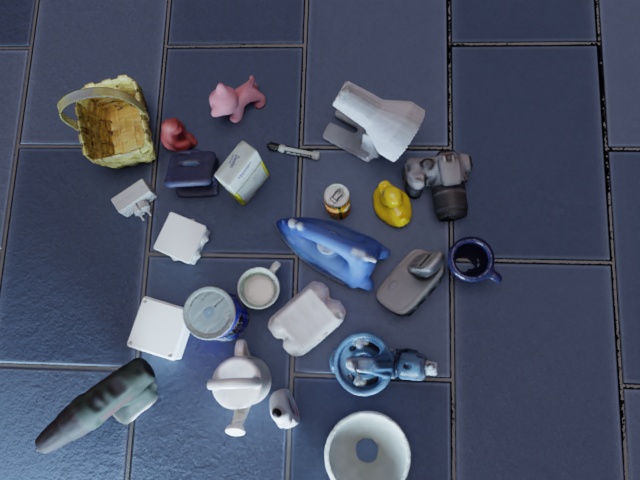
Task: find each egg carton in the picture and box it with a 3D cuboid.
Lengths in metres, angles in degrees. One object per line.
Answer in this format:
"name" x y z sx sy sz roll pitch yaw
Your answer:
"egg carton" -0.026 0.164 1.184 0.150 0.069 0.107 -42 79 -4

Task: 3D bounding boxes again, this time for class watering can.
"watering can" -0.155 0.284 1.106 0.101 0.194 0.173 -22 78 0

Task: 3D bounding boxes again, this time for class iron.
"iron" 0.011 0.004 1.175 0.258 0.141 0.119 25 82 8

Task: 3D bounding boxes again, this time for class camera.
"camera" 0.253 -0.111 1.201 0.143 0.101 0.137 -7 79 3

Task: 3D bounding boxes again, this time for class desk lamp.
"desk lamp" 0.104 -0.237 1.178 0.203 0.213 0.118 28 82 9

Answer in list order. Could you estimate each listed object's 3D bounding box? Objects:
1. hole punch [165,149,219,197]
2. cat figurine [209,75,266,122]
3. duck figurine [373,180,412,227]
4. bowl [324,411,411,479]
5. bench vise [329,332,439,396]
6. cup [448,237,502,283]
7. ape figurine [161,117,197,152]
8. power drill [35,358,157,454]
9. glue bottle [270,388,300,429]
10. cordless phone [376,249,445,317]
"hole punch" -0.280 -0.151 1.251 0.108 0.091 0.101 -3 79 4
"cat figurine" -0.190 -0.316 1.262 0.128 0.118 0.067 -36 79 -3
"duck figurine" 0.154 -0.080 1.209 0.077 0.086 0.104 -30 79 -2
"bowl" 0.093 0.418 1.125 0.167 0.075 0.167 -1 79 4
"bench vise" 0.117 0.225 1.086 0.207 0.220 0.121 -15 78 1
"cup" 0.313 0.053 1.169 0.117 0.095 0.092 36 84 10
"ape figurine" -0.322 -0.239 1.270 0.076 0.092 0.078 -9 79 3
"power drill" -0.407 0.319 1.110 0.230 0.208 0.075 -41 79 -4
"glue bottle" -0.073 0.329 1.103 0.037 0.173 0.078 -25 78 -1
"cordless phone" 0.184 0.078 1.127 0.094 0.185 0.148 38 84 10
